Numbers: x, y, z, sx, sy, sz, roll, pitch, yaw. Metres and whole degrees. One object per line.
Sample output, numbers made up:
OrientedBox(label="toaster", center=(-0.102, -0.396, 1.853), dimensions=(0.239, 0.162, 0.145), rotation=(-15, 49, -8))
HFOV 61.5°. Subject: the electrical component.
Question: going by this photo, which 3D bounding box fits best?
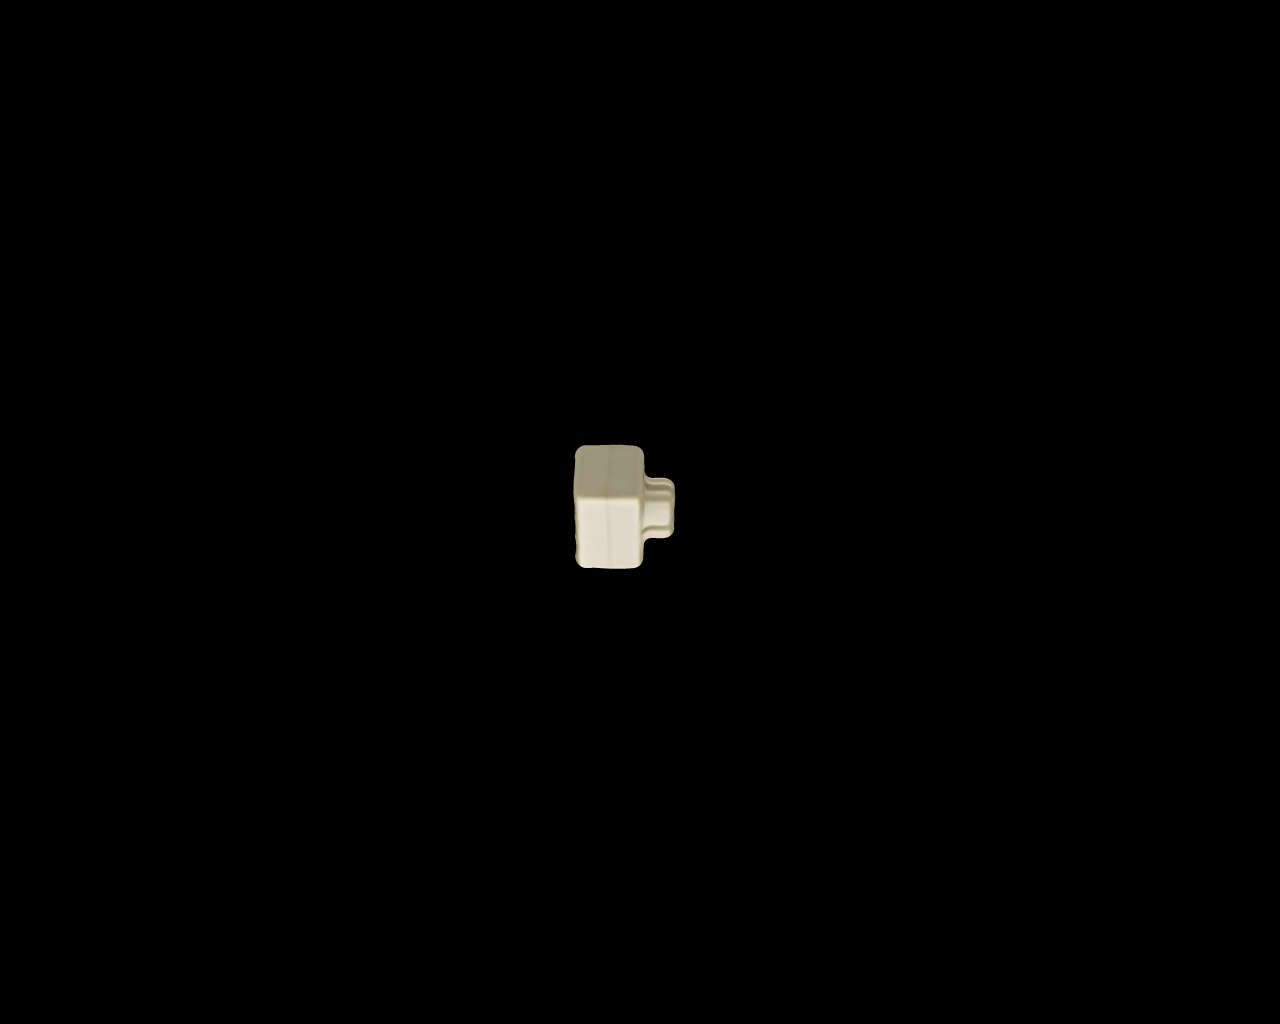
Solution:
OrientedBox(label="electrical component", center=(0.001, -0.003, 0.650), dimensions=(0.077, 0.047, 0.065), rotation=(0, -43, 0))
